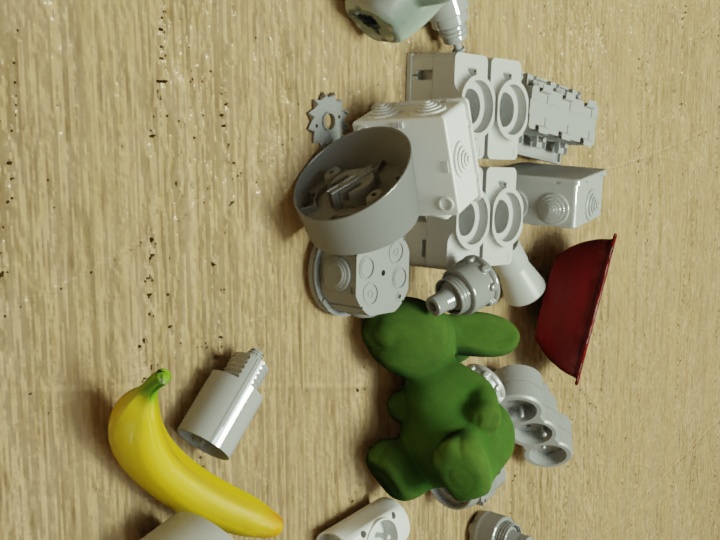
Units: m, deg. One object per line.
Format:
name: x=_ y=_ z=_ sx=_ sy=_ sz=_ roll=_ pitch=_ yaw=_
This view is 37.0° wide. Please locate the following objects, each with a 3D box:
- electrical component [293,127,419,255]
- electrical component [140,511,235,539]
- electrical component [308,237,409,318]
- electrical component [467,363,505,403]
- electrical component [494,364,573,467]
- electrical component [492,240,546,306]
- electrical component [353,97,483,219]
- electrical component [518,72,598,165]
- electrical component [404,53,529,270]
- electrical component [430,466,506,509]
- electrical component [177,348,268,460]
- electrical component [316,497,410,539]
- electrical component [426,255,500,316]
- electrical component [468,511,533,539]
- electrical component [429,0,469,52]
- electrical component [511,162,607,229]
electrical component: x=-0.002 y=-0.059 z=0.833 sx=0.099 sy=0.099 sz=0.064 roll=-46 pitch=134 yaw=-35
electrical component: x=-0.110 y=0.216 z=0.747 sx=0.064 sy=0.099 sz=0.099 roll=-25 pitch=115 yaw=-38
electrical component: x=0.000 y=0.000 z=0.878 sx=0.080 sy=0.051 sz=0.080 roll=-10 pitch=103 yaw=-49
electrical component: x=0.105 y=0.123 z=1.026 sx=0.062 sy=0.048 sz=0.048 roll=-43 pitch=126 yaw=-28
electrical component: x=0.177 y=0.138 z=1.108 sx=0.138 sy=0.052 sz=0.073 roll=53 pitch=31 yaw=-40
electrical component: x=0.152 y=-0.002 z=1.065 sx=0.044 sy=0.044 sz=0.065 roll=-53 pitch=127 yaw=-31
electrical component: x=0.046 y=-0.091 z=0.884 sx=0.048 sy=0.100 sz=0.099 roll=-42 pitch=126 yaw=-54
electrical component: x=0.177 y=-0.150 z=1.051 sx=0.121 sy=0.063 sz=0.078 roll=5 pitch=92 yaw=-48
electrical component: x=0.095 y=-0.097 z=0.969 sx=0.105 sy=0.060 sz=0.186 roll=-6 pitch=100 yaw=-49
electrical component: x=0.100 y=0.191 z=1.020 sx=0.057 sy=0.058 sz=0.078 roll=-28 pitch=116 yaw=-47
electrical component: x=-0.095 y=0.093 z=0.787 sx=0.043 sy=0.043 sz=0.081 roll=51 pitch=58 yaw=-41
electrical component: x=0.005 y=0.246 z=0.925 sx=0.077 sy=0.044 sz=0.079 roll=-19 pitch=107 yaw=-47
electrical component: x=0.084 y=0.019 z=0.909 sx=0.062 sy=0.048 sz=0.048 roll=-27 pitch=116 yaw=-30
electrical component: x=0.143 y=0.268 z=1.077 sx=0.043 sy=0.062 sz=0.043 roll=-10 pitch=103 yaw=-48
electrical component: x=0.076 y=-0.227 z=0.942 sx=0.040 sy=0.040 sz=0.078 roll=-46 pitch=128 yaw=-36
electrical component: x=0.184 y=-0.073 z=1.045 sx=0.100 sy=0.100 sz=0.048 roll=-22 pitch=116 yaw=-58
